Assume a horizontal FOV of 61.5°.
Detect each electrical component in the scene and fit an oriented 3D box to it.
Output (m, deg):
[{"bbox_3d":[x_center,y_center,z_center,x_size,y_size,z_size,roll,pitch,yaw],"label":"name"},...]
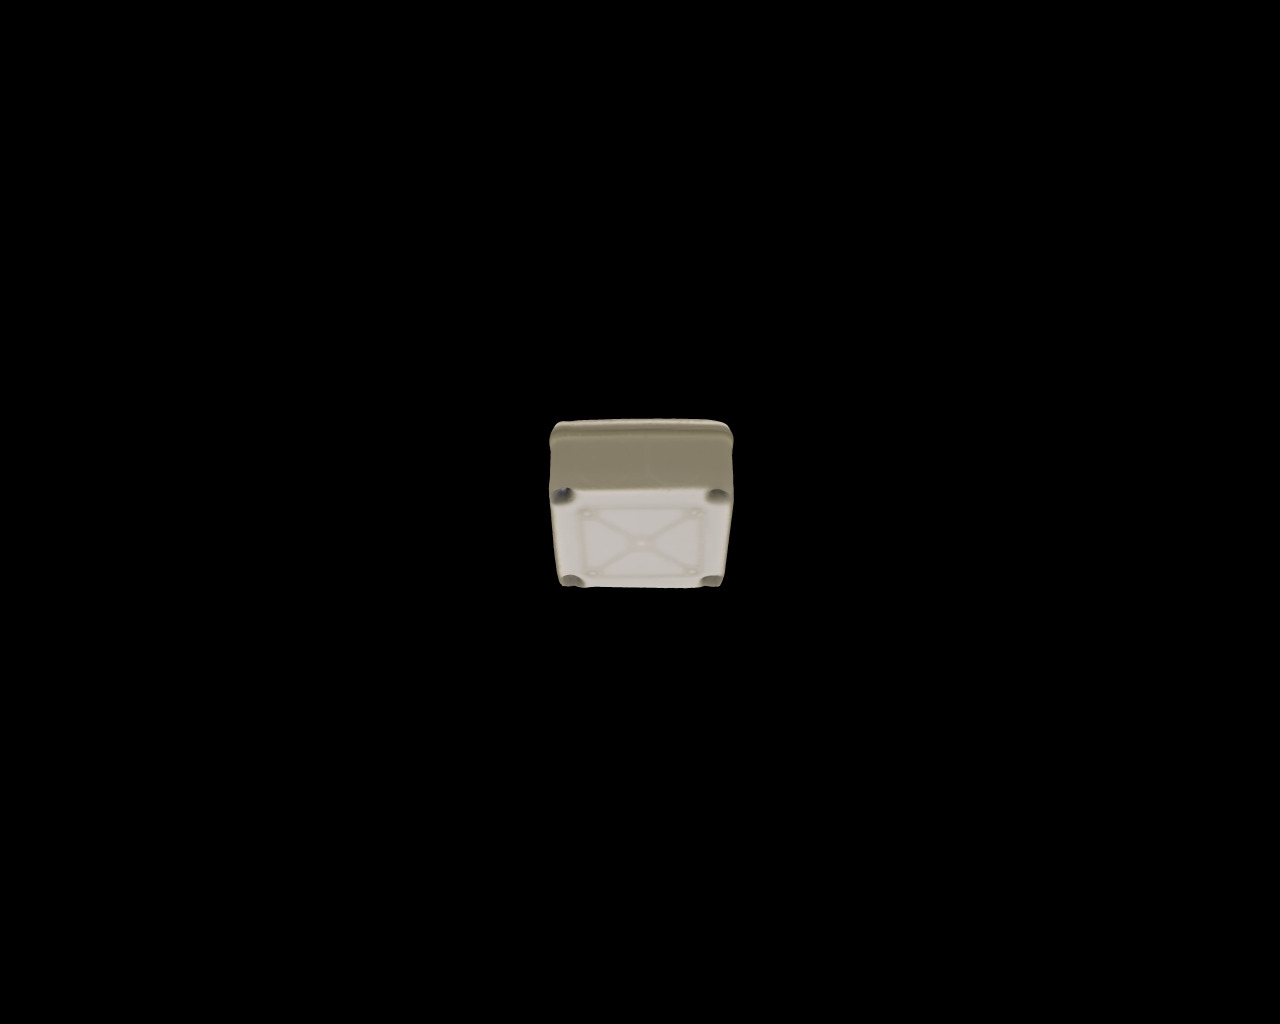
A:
[{"bbox_3d":[0.001,-0.003,0.650,0.109,0.056,0.108,0,-37,0],"label":"electrical component"}]
